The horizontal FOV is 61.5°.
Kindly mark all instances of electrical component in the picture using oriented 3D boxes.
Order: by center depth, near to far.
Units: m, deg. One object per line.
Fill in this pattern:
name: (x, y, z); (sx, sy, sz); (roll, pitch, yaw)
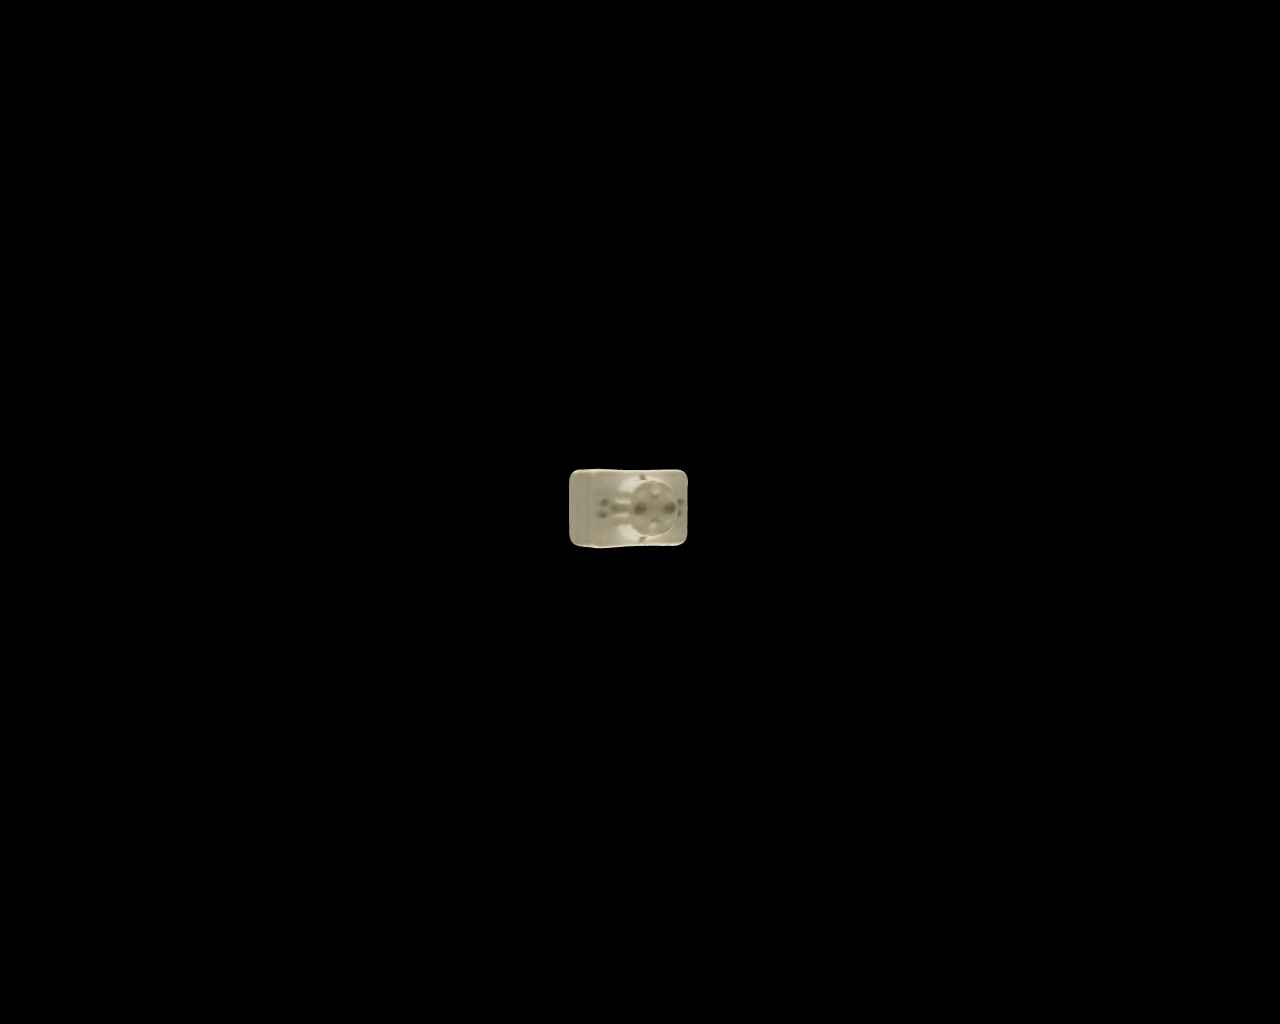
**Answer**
electrical component: (0.001, -0.003, 0.650); (0.066, 0.047, 0.076); (0, 0, -25)
